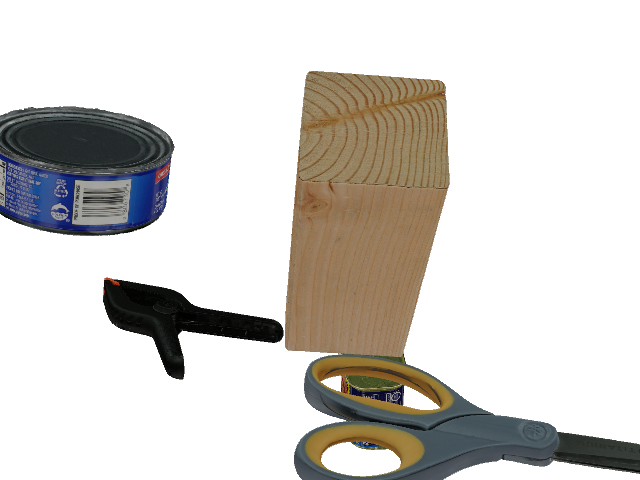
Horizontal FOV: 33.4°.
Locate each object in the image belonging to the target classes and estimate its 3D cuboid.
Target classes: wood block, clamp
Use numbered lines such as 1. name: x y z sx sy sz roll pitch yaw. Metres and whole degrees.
1. wood block: 0.026 -0.010 0.730 0.091 0.090 0.206 4 -35 -1
2. clamp: -0.167 0.088 1.150 0.210 0.036 0.164 18 21 27

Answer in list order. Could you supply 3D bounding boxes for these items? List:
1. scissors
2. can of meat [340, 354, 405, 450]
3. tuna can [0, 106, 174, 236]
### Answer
1. scissors: 0.077 0.094 0.450 0.202 0.016 0.096 16 34 23
2. can of meat: 0.049 0.136 1.018 0.057 0.084 0.102 -3 35 -4
3. tuna can: -0.113 -0.034 0.502 0.086 0.034 0.086 8 23 -4
